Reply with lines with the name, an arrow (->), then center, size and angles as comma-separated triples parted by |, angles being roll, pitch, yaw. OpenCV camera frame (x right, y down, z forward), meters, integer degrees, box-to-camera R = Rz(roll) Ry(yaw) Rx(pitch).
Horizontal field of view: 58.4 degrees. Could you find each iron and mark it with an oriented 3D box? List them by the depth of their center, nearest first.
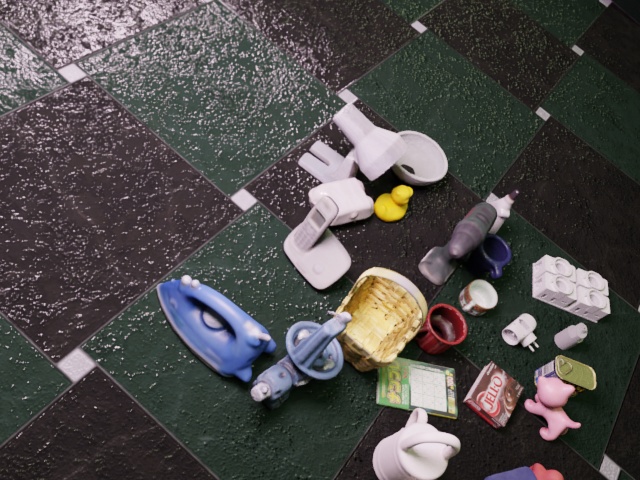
iron -> -0.196, 0.137, 1.054 | 0.258, 0.141, 0.119 | 38, 53, 4

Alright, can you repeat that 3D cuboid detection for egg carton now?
egg carton -> 0.051, -0.086, 1.345 | 0.151, 0.069, 0.107 | -16, 66, -30

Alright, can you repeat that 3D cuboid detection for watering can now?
watering can -> 0.178, 0.385, 1.014 | 0.101, 0.194, 0.172 | -2, 60, -23

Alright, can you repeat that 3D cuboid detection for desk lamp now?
desk lamp -> 0.078, -0.208, 1.344 | 0.203, 0.213, 0.118 | 35, 53, 3

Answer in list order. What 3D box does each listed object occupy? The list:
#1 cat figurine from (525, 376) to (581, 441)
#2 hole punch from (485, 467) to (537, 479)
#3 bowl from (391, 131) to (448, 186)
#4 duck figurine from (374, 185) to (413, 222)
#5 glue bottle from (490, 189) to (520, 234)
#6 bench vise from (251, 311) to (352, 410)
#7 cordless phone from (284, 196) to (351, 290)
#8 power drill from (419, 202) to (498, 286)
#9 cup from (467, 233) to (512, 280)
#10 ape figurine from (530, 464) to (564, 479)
cat figurine -> 0.501, 0.349, 1.217 | 0.067, 0.117, 0.127 | -16, 66, -30
hole punch -> 0.362, 0.497, 1.082 | 0.101, 0.091, 0.108 | -3, 60, -24
bowl -> 0.244, -0.200, 1.494 | 0.168, 0.074, 0.167 | 11, 56, -16
duck figurine -> 0.184, -0.097, 1.396 | 0.105, 0.086, 0.077 | -28, 72, -34
glue bottle -> 0.444, -0.071, 1.431 | 0.037, 0.173, 0.078 | 5, 57, -19
bench vise -> -0.021, 0.218, 1.024 | 0.121, 0.219, 0.208 | 34, 53, 2
cordless phone -> 0.011, 0.004, 1.197 | 0.094, 0.185, 0.147 | -33, 75, -35
power drill -> 0.312, 0.014, 1.300 | 0.075, 0.208, 0.230 | 41, 53, 7
cup -> 0.402, 0.056, 1.381 | 0.092, 0.095, 0.117 | 8, 56, -17
ape figurine -> 0.442, 0.479, 1.126 | 0.076, 0.092, 0.078 | 8, 56, -17
